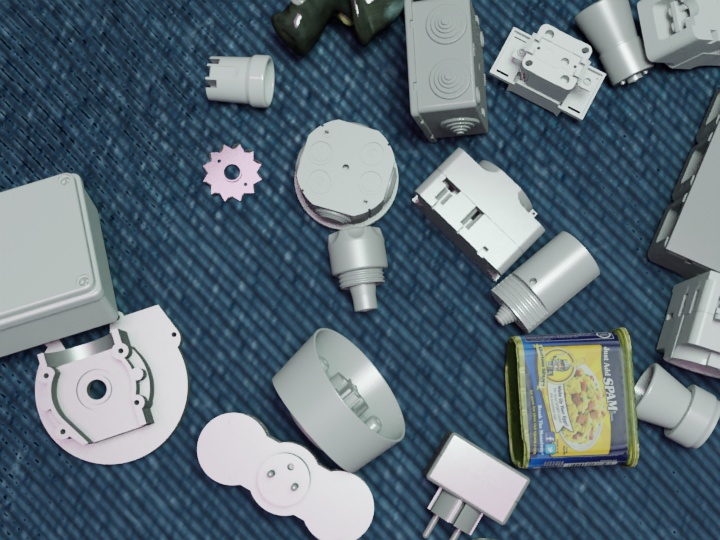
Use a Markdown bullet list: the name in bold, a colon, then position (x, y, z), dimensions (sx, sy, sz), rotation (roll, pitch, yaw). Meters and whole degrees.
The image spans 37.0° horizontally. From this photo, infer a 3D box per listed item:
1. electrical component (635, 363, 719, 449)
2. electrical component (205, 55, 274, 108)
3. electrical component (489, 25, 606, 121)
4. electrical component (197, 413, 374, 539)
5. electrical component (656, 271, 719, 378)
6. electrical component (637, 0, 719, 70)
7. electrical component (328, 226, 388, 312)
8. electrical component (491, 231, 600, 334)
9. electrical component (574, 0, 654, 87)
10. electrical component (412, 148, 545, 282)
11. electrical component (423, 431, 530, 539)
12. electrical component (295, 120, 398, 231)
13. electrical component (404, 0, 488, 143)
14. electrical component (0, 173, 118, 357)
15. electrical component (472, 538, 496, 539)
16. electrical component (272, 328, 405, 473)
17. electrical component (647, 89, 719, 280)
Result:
- **electrical component**: position (0.232, 0.101, 0.797), dimensions (0.055, 0.045, 0.045), rotation (29, 83, 3)
- **electrical component**: position (-0.093, -0.147, 0.832), dimensions (0.046, 0.040, 0.040), rotation (5, 82, 7)
- **electrical component**: position (0.145, -0.154, 0.821), dimensions (0.081, 0.064, 0.042), rotation (27, 82, 4)
- **electrical component**: position (-0.054, 0.150, 0.775), dimensions (0.138, 0.073, 0.052), rotation (28, 83, 3)
- **electrical component**: position (0.303, 0.058, 0.780), dimensions (0.150, 0.089, 0.061), rotation (18, 83, 2)
- **electrical component**: position (0.261, -0.186, 0.819), dimensions (0.089, 0.056, 0.050), rotation (-4, 81, -31)
- **electrical component**: position (0.000, 0.000, 0.810), dimensions (0.043, 0.043, 0.062), rotation (-9, 83, -1)
- **electrical component**: position (0.135, 0.013, 0.809), dimensions (0.081, 0.043, 0.043), rotation (-39, 84, -5)
- **electrical component**: position (0.200, -0.176, 0.836), dimensions (0.044, 0.044, 0.065), rotation (-25, 88, -3)
- **electrical component**: position (0.091, -0.044, 0.813), dimensions (0.089, 0.050, 0.056), rotation (45, 85, 5)
- **electrical component**: position (0.075, 0.167, 0.786), dimensions (0.066, 0.047, 0.076), rotation (31, 83, 4)
- **electrical component**: position (-0.010, -0.072, 0.816), dimensions (0.080, 0.051, 0.080), rotation (0, 83, 0)
- **electrical component**: position (0.067, -0.149, 0.803), dimensions (0.048, 0.100, 0.099), rotation (-5, 82, 12)
- **electrical component**: position (-0.243, -0.003, 0.788), dimensions (0.109, 0.056, 0.108), rotation (-17, 61, -2)
- **electrical component**: position (0.091, 0.227, 0.781), dimensions (0.043, 0.043, 0.062), rotation (0, 81, 0)
- **electrical component**: position (-0.014, 0.094, 0.773), dimensions (0.064, 0.099, 0.099), rotation (-41, 84, 1)
- **electrical component**: position (0.290, -0.061, 0.810), dimensions (0.089, 0.061, 0.150), rotation (24, 83, 3)
